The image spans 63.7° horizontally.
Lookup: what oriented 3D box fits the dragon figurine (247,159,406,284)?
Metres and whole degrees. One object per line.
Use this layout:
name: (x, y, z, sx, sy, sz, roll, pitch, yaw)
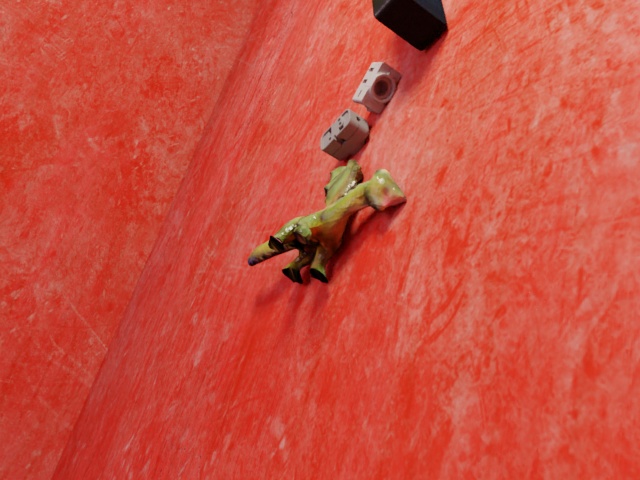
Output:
dragon figurine: (0.003, -0.049, 0.973, 0.246, 0.121, 0.409, -54, 24, -22)
